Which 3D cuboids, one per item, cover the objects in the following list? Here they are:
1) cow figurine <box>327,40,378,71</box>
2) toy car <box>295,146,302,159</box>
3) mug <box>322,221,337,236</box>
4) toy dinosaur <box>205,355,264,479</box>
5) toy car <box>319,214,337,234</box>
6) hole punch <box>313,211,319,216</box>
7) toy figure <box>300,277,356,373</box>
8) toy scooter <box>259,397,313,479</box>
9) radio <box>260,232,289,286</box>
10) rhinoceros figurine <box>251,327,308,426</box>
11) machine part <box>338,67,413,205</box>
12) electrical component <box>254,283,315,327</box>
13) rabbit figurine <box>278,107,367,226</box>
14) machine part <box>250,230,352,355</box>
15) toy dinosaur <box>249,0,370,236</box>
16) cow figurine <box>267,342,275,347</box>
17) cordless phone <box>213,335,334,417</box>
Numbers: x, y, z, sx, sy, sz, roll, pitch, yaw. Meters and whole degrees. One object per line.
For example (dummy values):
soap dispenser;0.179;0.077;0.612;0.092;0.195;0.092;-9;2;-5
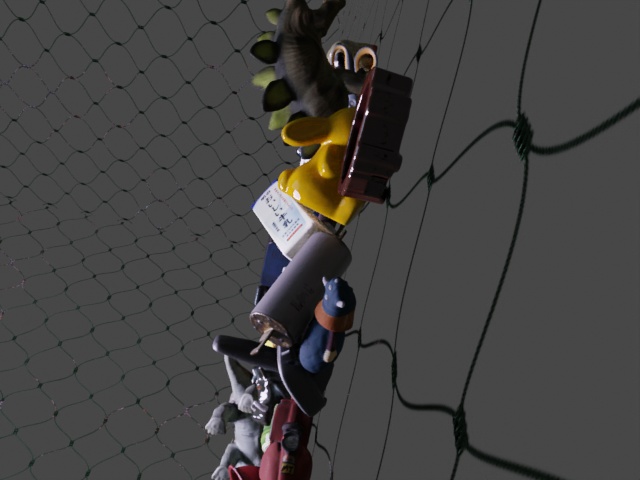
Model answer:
cow figurine;0.031;-0.314;1.087;0.194;0.127;0.085;114;170;-55
toy car;0.021;-0.198;1.159;0.103;0.109;0.162;-52;1;16
mug;-0.013;0.005;1.038;0.107;0.110;0.081;50;-155;-37
toy dinosaur;-0.143;0.369;1.086;0.192;0.131;0.404;-60;-26;-80
toy car;-0.002;-0.003;1.139;0.089;0.053;0.202;-77;8;-45
hole punch;-0.015;-0.089;1.205;0.142;0.116;0.092;-84;-17;-68
toy figure;0.013;0.112;0.724;0.058;0.064;0.154;-22;-39;-49
toy scooter;-0.045;0.308;0.820;0.184;0.075;0.135;163;119;-89
radio;-0.073;0.047;1.336;0.229;0.131;0.073;110;170;-59
rhinoceros figurine;-0.063;0.235;0.954;0.073;0.112;0.190;120;169;-66
machine part;0.069;-0.131;0.688;0.179;0.056;0.179;-166;89;-85
electrical component;-0.040;0.105;0.880;0.115;0.134;0.058;174;107;-82
rabbit figurine;0.020;-0.129;0.824;0.173;0.162;0.122;-59;-3;13
machine part;-0.025;0.069;0.785;0.243;0.079;0.079;-52;-10;-33
toy dinosaur;-0.005;-0.248;0.902;0.105;0.199;0.471;-168;55;-87
cow figurine;-0.056;0.180;1.186;0.068;0.098;0.167;12;88;43
cordless phone;-0.077;0.188;0.824;0.147;0.184;0.088;-108;35;-80
